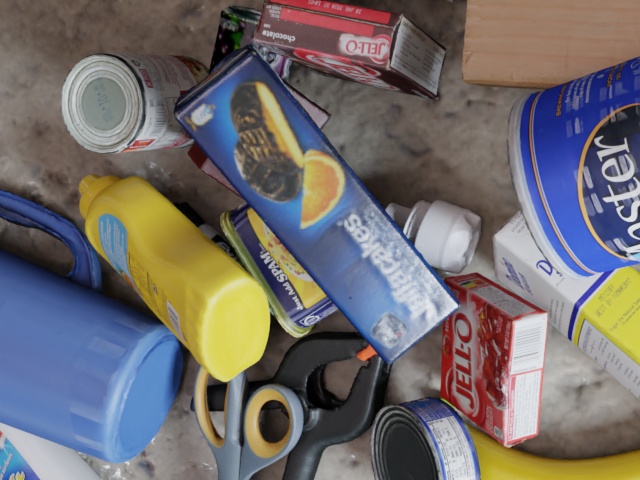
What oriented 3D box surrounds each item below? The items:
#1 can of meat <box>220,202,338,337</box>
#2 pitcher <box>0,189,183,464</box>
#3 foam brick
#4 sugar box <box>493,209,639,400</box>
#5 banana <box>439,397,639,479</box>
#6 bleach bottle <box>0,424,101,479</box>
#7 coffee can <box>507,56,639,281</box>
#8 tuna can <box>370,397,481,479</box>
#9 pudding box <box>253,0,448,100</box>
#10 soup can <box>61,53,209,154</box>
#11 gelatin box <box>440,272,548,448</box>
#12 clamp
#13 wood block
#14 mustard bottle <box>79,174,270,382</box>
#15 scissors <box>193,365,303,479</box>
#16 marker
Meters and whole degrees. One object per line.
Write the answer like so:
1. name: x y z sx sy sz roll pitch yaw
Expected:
1. can of meat: -0.005 0.001 0.729 0.084 0.057 0.102 -34 84 21
2. pitcher: -0.226 0.066 0.806 0.243 0.144 0.149 19 116 17
3. foam brick: -0.040 -0.068 0.690 0.051 0.053 0.078 34 97 -22
4. sugar box: 0.180 0.052 0.623 0.048 0.093 0.176 -44 71 -5
5. banana: 0.164 0.145 0.685 0.198 0.037 0.069 2 98 23
6. bleach bottle: -0.231 0.203 0.854 0.251 0.068 0.103 44 111 15
7. coffee can: 0.179 -0.045 0.526 0.141 0.102 0.103 -17 90 34
8. tuna can: 0.069 0.148 0.705 0.086 0.033 0.086 26 120 58
9. pudding box: 0.023 -0.121 0.669 0.090 0.113 0.039 17 96 21
10. soup can: -0.123 -0.095 0.743 0.069 0.102 0.068 4 99 23
11. gelatin box: 0.107 0.075 0.675 0.073 0.030 0.089 34 129 56
12. clamp: -0.019 0.114 0.761 0.120 0.039 0.172 42 113 9
13. wood block: 0.194 -0.127 0.606 0.206 0.090 0.091 8 99 23
14. mustard bottle: -0.113 0.010 0.749 0.192 0.058 0.096 40 153 33
15. scissors: -0.049 0.179 0.762 0.096 0.016 0.202 0 101 32
16. marker: -0.065 0.014 0.778 0.121 0.020 0.020 41 111 14
